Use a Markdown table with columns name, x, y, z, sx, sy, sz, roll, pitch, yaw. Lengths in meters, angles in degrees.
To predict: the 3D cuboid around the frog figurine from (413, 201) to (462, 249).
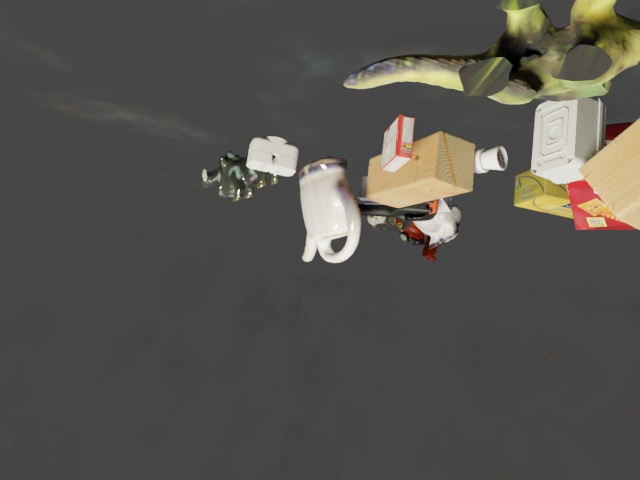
| name | x | y | z | sx | sy | sz | roll | pitch | yaw |
| --- | --- | --- | --- | --- | --- | --- | --- | --- | --- |
| frog figurine | 0.269 | -0.071 | 1.281 | 0.159 | 0.123 | 0.137 | 46 | 171 | -6 |

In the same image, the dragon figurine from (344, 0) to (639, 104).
| name | x | y | z | sx | sy | sz | roll | pitch | yaw |
| --- | --- | --- | --- | --- | --- | --- | --- | --- | --- |
| dragon figurine | 0.256 | -0.189 | 0.587 | 0.410 | 0.123 | 0.242 | 1 | 176 | 36 |

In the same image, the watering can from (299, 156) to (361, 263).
| name | x | y | z | sx | sy | sz | roll | pitch | yaw |
| --- | --- | --- | --- | --- | --- | --- | --- | --- | --- |
| watering can | 0.003 | -0.057 | 1.139 | 0.104 | 0.225 | 0.345 | -7 | 174 | -21 |
